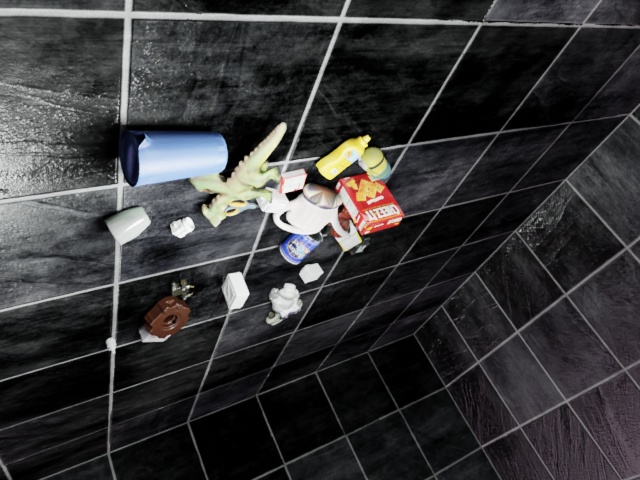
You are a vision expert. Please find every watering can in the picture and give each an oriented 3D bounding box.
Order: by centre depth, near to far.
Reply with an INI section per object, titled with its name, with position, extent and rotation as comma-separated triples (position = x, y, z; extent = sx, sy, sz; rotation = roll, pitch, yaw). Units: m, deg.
[watering can]
position = 0.006, -0.093, 1.841
extent = 0.347, 0.106, 0.220
rotation = 9, 137, -30

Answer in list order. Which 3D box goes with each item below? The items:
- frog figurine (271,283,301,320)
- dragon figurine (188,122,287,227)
[frog figurine]
position = -0.161, 0.266, 2.385
extent = 0.138, 0.124, 0.157
rotation = -13, 114, -13
[dragon figurine]
position = -0.249, -0.183, 1.463
extent = 0.243, 0.125, 0.401
rotation = -6, 142, -25
